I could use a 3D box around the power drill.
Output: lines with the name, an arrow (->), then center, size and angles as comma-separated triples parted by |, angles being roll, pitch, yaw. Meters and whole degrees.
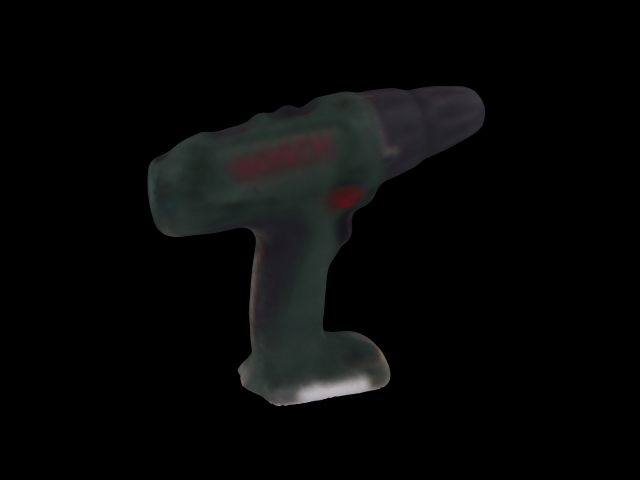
power drill -> 0.004, 0.001, 0.400 | 0.230, 0.208, 0.075 | -6, 19, -16
